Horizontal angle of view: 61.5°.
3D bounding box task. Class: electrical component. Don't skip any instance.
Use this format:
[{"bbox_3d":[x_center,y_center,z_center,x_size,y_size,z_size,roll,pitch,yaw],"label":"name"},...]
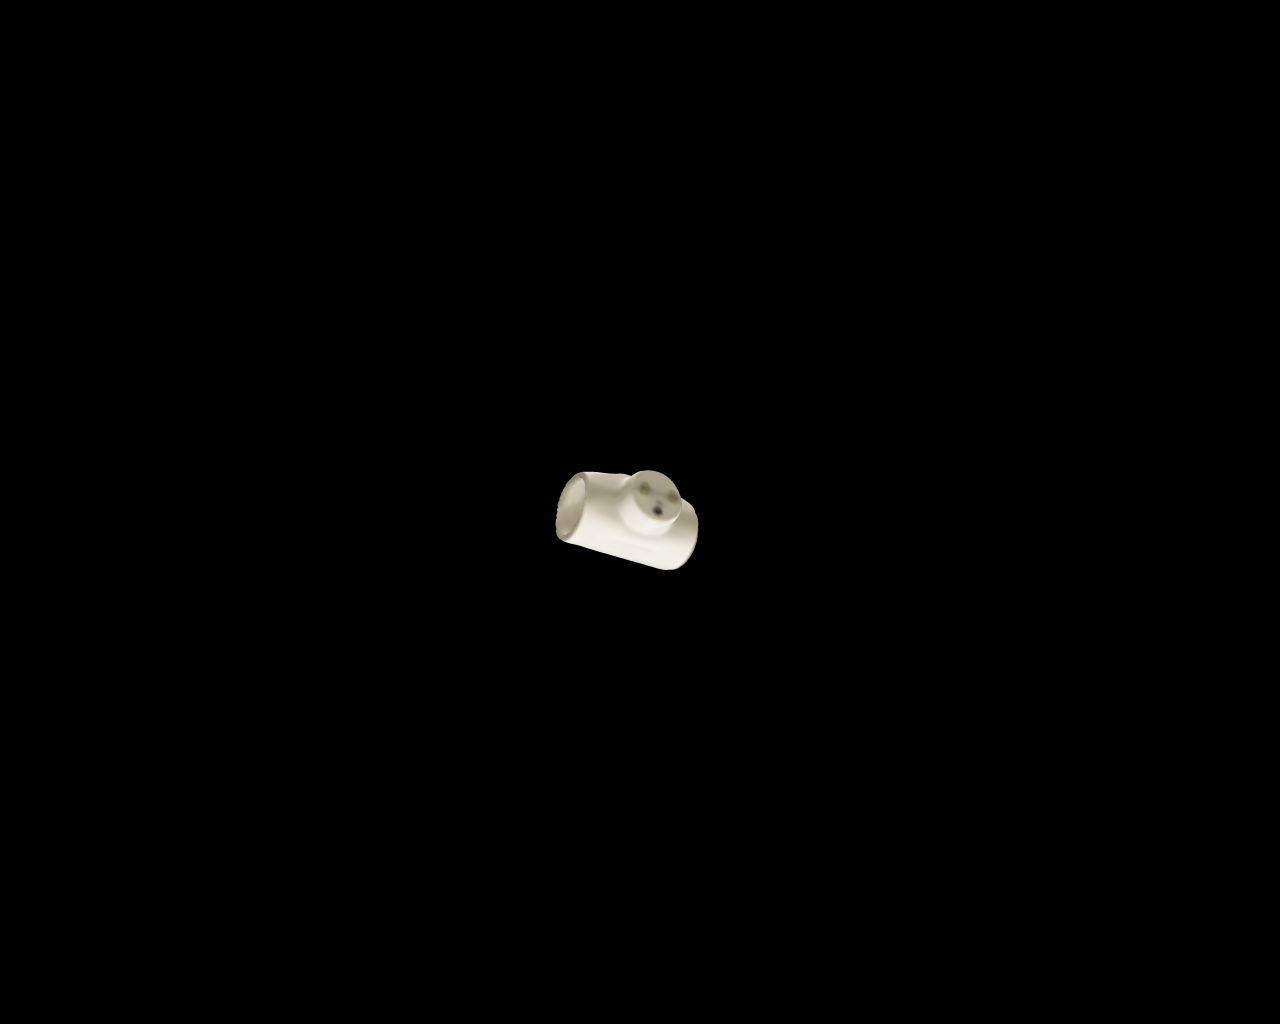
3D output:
[{"bbox_3d":[0.001,-0.003,0.650,0.077,0.043,0.079,17,-36,-24],"label":"electrical component"}]
